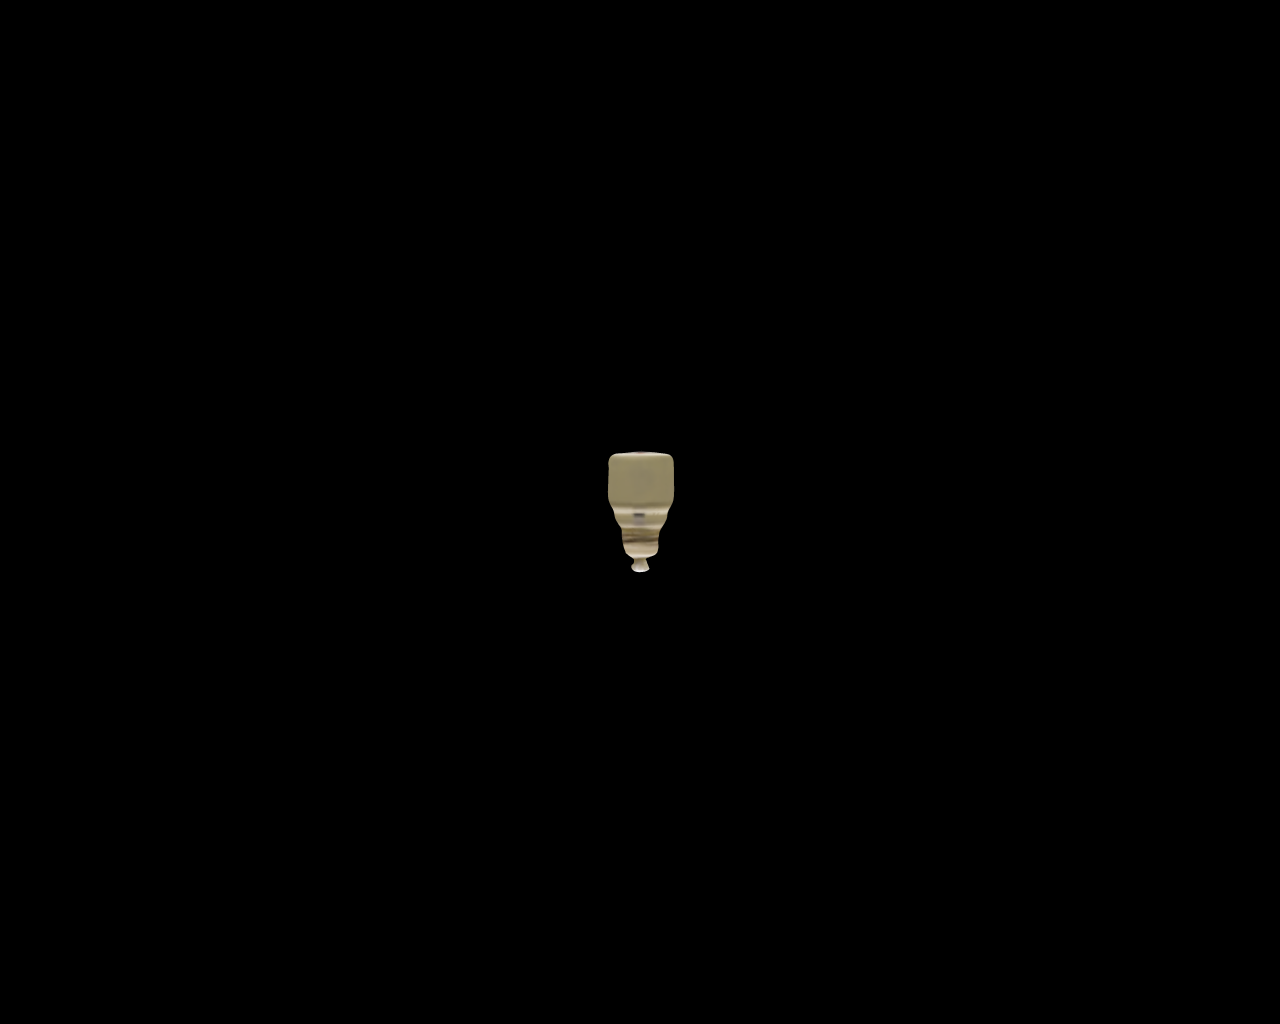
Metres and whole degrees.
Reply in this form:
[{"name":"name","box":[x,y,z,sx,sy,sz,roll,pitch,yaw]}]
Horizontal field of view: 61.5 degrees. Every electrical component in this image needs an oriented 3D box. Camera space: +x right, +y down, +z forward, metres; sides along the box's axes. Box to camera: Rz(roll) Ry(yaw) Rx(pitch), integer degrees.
[{"name":"electrical component","box":[0.001,-0.003,0.650,0.040,0.078,0.040,0,3,0]}]
